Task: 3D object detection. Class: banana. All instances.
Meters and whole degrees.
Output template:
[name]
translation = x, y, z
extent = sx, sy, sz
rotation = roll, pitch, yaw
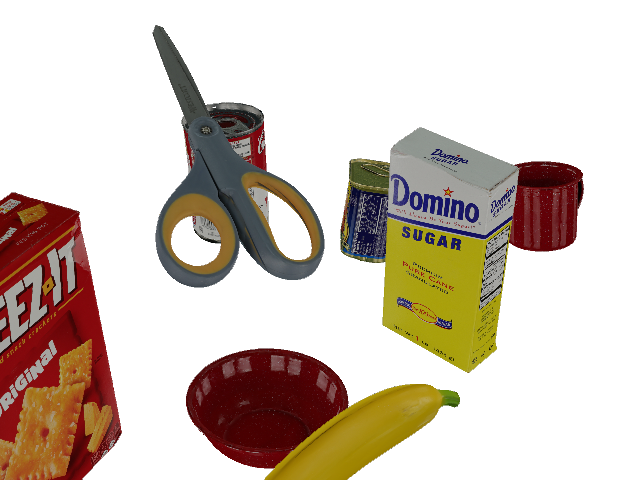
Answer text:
[banana]
translation = 0.010, 0.152, 0.714
extent = 0.197, 0.069, 0.037
rotation = -35, 43, -4

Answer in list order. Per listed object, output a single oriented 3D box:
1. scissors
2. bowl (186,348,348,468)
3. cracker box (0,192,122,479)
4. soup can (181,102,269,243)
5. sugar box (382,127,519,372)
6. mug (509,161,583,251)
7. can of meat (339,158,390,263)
[scissors]
translation = -0.076, -0.046, 0.592
extent = 0.096, 0.202, 0.016
rotation = -27, -30, -28
[bowl]
translation = -0.053, 0.178, 1.073
extent = 0.162, 0.055, 0.162
rotation = 1, 31, -1
[cracker box]
translation = -0.222, 0.101, 0.745
extent = 0.072, 0.214, 0.164
rotation = 13, 36, 23
[soup can]
translation = -0.079, -0.056, 0.899
extent = 0.068, 0.102, 0.068
rotation = -2, 30, 1
[sugar box]
translation = 0.096, 0.009, 0.828
extent = 0.093, 0.176, 0.048
rotation = 27, 46, 33
[mug]
translation = 0.263, -0.042, 1.238
extent = 0.117, 0.081, 0.093
rotation = -22, 28, -36
[can of meat]
translation = 0.052, -0.032, 1.136
extent = 0.057, 0.084, 0.102
rotation = 8, 20, -1
